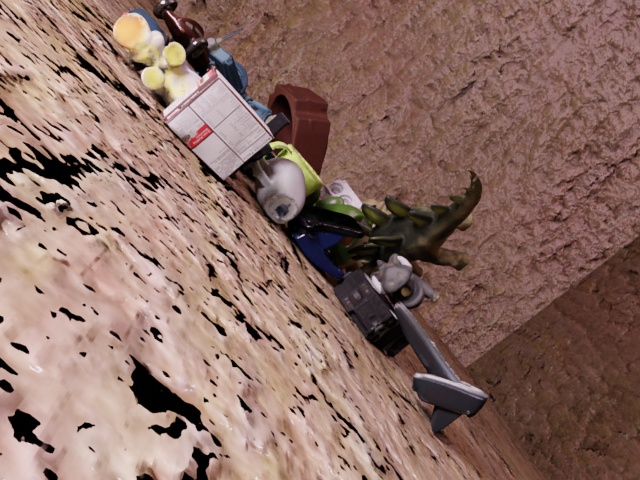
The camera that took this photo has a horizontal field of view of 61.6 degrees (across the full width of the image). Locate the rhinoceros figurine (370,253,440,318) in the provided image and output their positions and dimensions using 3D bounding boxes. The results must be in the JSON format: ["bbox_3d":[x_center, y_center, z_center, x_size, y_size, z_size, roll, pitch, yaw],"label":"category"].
[{"bbox_3d":[0.137,0.072,0.884,0.112,0.073,0.190,53,5,10],"label":"rhinoceros figurine"}]

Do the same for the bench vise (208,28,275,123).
[{"bbox_3d":[-0.186,-0.318,1.125,0.224,0.129,0.240,44,-15,18],"label":"bench vise"}]

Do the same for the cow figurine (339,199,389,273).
[{"bbox_3d":[0.110,-0.014,1.192,0.085,0.127,0.195,57,30,-44],"label":"cow figurine"}]

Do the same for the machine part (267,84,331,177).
[{"bbox_3d":[-0.056,-0.231,1.195,0.087,0.201,0.201,1,27,-26],"label":"machine part"}]

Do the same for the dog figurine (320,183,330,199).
[{"bbox_3d":[0.072,-0.053,1.399,0.108,0.191,0.219,-40,98,-40],"label":"dog figurine"}]

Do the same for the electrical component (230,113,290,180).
[{"bbox_3d":[-0.103,-0.151,0.786,0.047,0.119,0.075,46,10,-47],"label":"electrical component"}]

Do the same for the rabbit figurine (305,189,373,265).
[{"bbox_3d":[-0.008,-0.044,1.068,0.170,0.121,0.159,33,2,30],"label":"rabbit figurine"}]

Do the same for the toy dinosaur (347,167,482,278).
[{"bbox_3d":[0.162,-0.008,0.927,0.198,0.471,0.105,9,66,-21],"label":"toy dinosaur"}]

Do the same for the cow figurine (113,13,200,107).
[{"bbox_3d":[-0.203,-0.224,0.723,0.167,0.068,0.098,52,-1,-17],"label":"cow figurine"}]

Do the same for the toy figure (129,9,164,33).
[{"bbox_3d":[-0.241,-0.277,0.823,0.154,0.064,0.058,55,-33,-9],"label":"toy figure"}]

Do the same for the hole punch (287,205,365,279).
[{"bbox_3d":[-0.002,-0.003,0.893,0.116,0.092,0.142,17,18,-15],"label":"hole punch"}]

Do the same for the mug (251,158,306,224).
[{"bbox_3d":[-0.066,-0.081,0.836,0.109,0.081,0.107,55,11,-31],"label":"mug"}]

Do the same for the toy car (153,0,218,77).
[{"bbox_3d":[-0.206,-0.315,0.851,0.089,0.053,0.202,54,-4,-4],"label":"toy car"}]

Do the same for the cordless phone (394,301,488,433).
[{"bbox_3d":[0.164,0.179,0.795,0.184,0.089,0.146,60,8,20],"label":"cordless phone"}]

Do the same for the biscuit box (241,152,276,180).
[{"bbox_3d":[-0.122,-0.154,0.955,0.063,0.059,0.202,52,6,18],"label":"biscuit box"}]

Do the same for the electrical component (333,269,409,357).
[{"bbox_3d":[0.083,0.111,0.871,0.114,0.058,0.134,48,5,-48],"label":"electrical component"}]
